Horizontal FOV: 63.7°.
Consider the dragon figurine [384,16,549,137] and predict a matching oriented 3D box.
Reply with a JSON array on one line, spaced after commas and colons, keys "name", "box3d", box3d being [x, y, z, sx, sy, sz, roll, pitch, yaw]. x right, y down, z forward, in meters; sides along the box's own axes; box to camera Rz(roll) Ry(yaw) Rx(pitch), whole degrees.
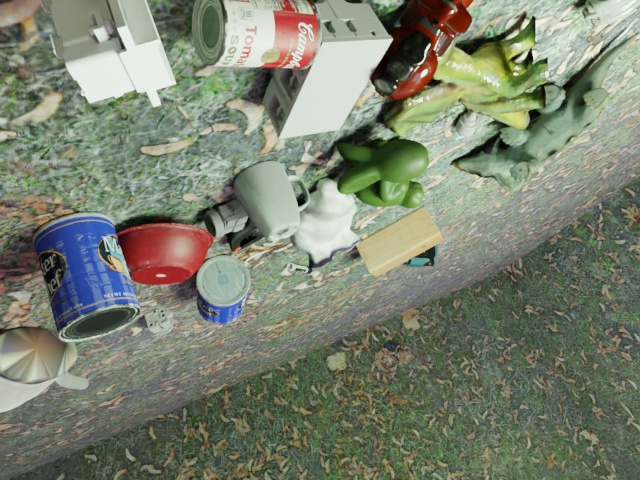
[{"name": "dragon figurine", "box3d": [0.215, -0.219, 0.791, 0.242, 0.124, 0.406, -13, 163, 15]}]

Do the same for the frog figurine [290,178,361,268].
[{"name": "frog figurine", "box3d": [0.003, -0.048, 0.959, 0.137, 0.125, 0.156, -16, 124, -5]}]

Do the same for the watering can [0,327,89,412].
[{"name": "watering can", "box3d": [-0.541, 0.249, 0.965, 0.222, 0.105, 0.346, -35, 158, 22]}]
